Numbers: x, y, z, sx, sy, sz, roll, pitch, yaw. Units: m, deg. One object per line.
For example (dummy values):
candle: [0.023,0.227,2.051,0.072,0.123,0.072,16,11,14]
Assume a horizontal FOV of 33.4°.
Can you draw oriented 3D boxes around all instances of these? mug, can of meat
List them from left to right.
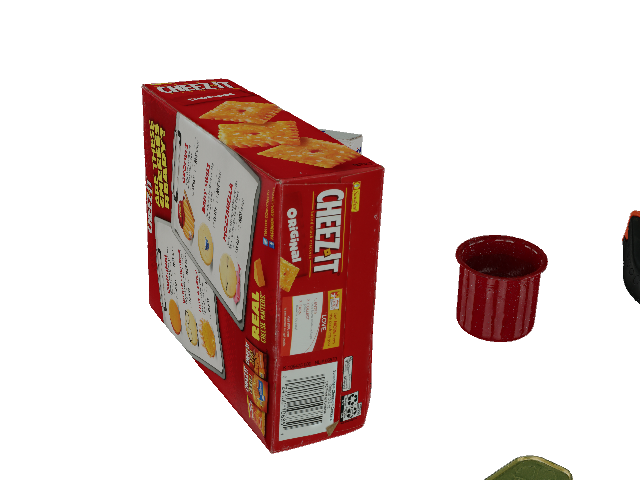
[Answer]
mug: [0.181,0.045,1.112,0.093,0.081,0.117,-4,29,-8]
can of meat: [0.163,0.242,0.888,0.101,0.084,0.058,-22,27,-37]

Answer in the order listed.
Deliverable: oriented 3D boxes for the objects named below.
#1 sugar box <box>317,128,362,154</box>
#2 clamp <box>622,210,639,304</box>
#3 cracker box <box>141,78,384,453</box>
sugar box: [-0.014,-0.023,1.069,0.093,0.176,0.048,9,16,19]
clamp: [0.266,0.042,0.707,0.120,0.039,0.171,-2,45,-19]
cracker box: [-0.043,0.003,0.659,0.072,0.164,0.214,-9,24,-25]
